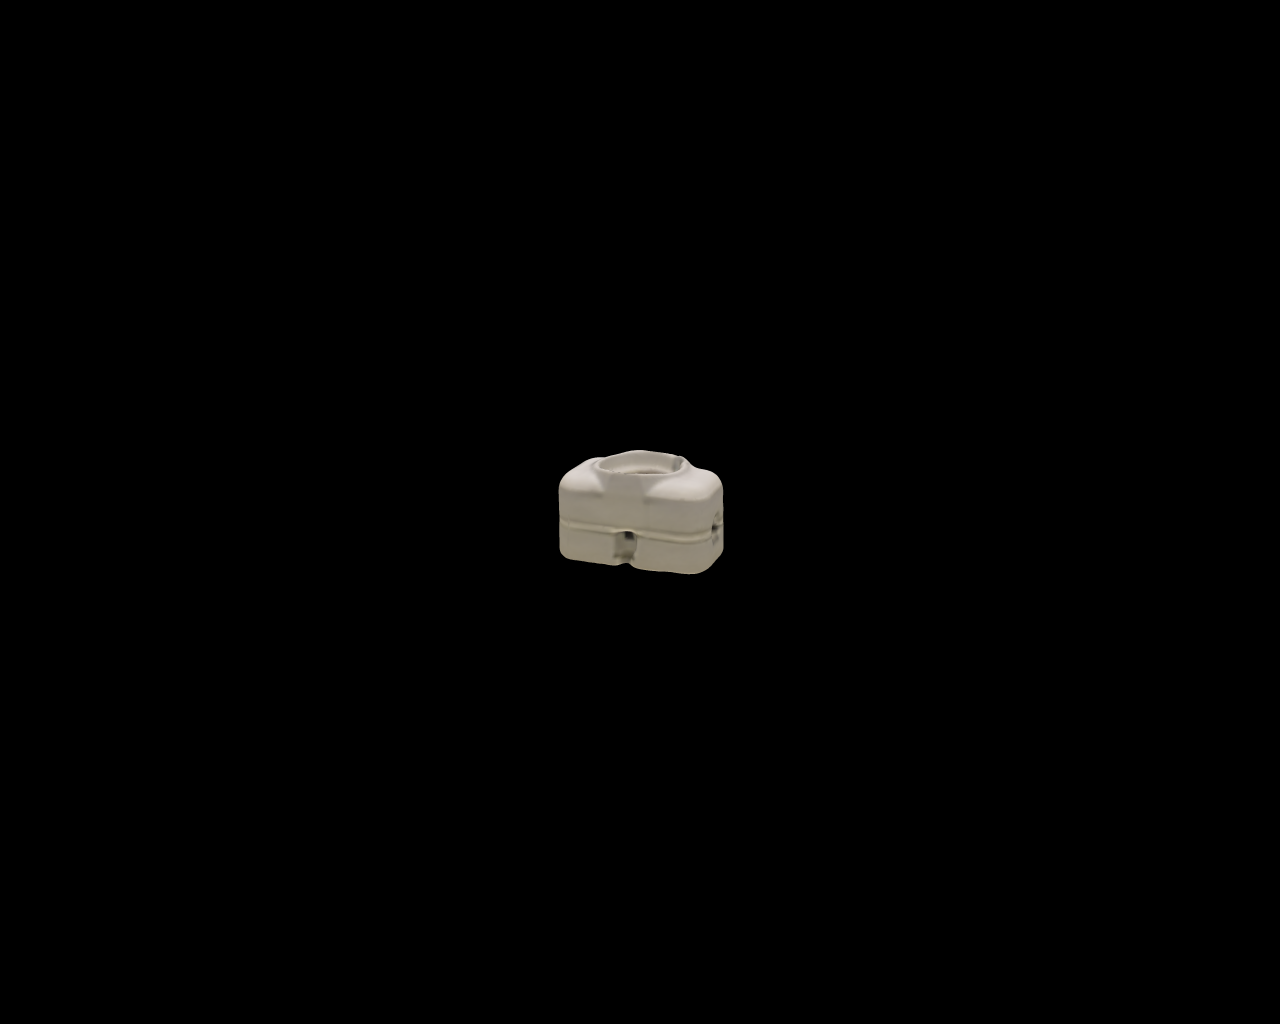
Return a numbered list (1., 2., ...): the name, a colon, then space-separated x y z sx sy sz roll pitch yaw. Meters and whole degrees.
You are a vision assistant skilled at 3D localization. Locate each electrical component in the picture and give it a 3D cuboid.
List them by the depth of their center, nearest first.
1. electrical component: 0.001 -0.003 0.650 0.095 0.059 0.054 7 20 20
